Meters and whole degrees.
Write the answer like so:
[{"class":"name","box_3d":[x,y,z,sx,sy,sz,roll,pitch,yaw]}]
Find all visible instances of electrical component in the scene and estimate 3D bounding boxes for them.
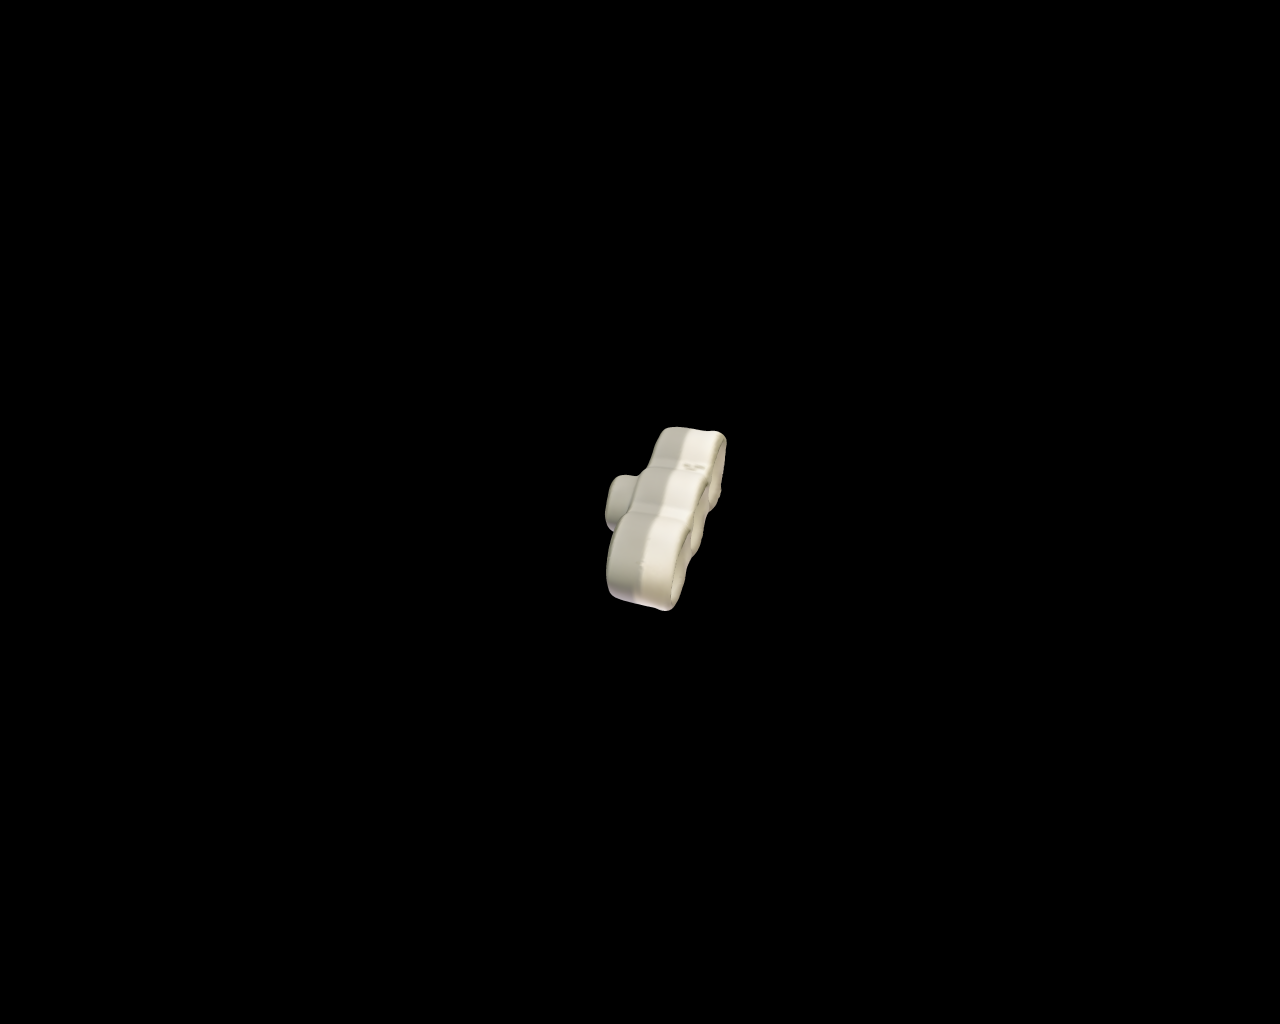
[{"class":"electrical component","box_3d":[0.001,-0.003,0.650,0.074,0.052,0.138,11,43,12]}]
